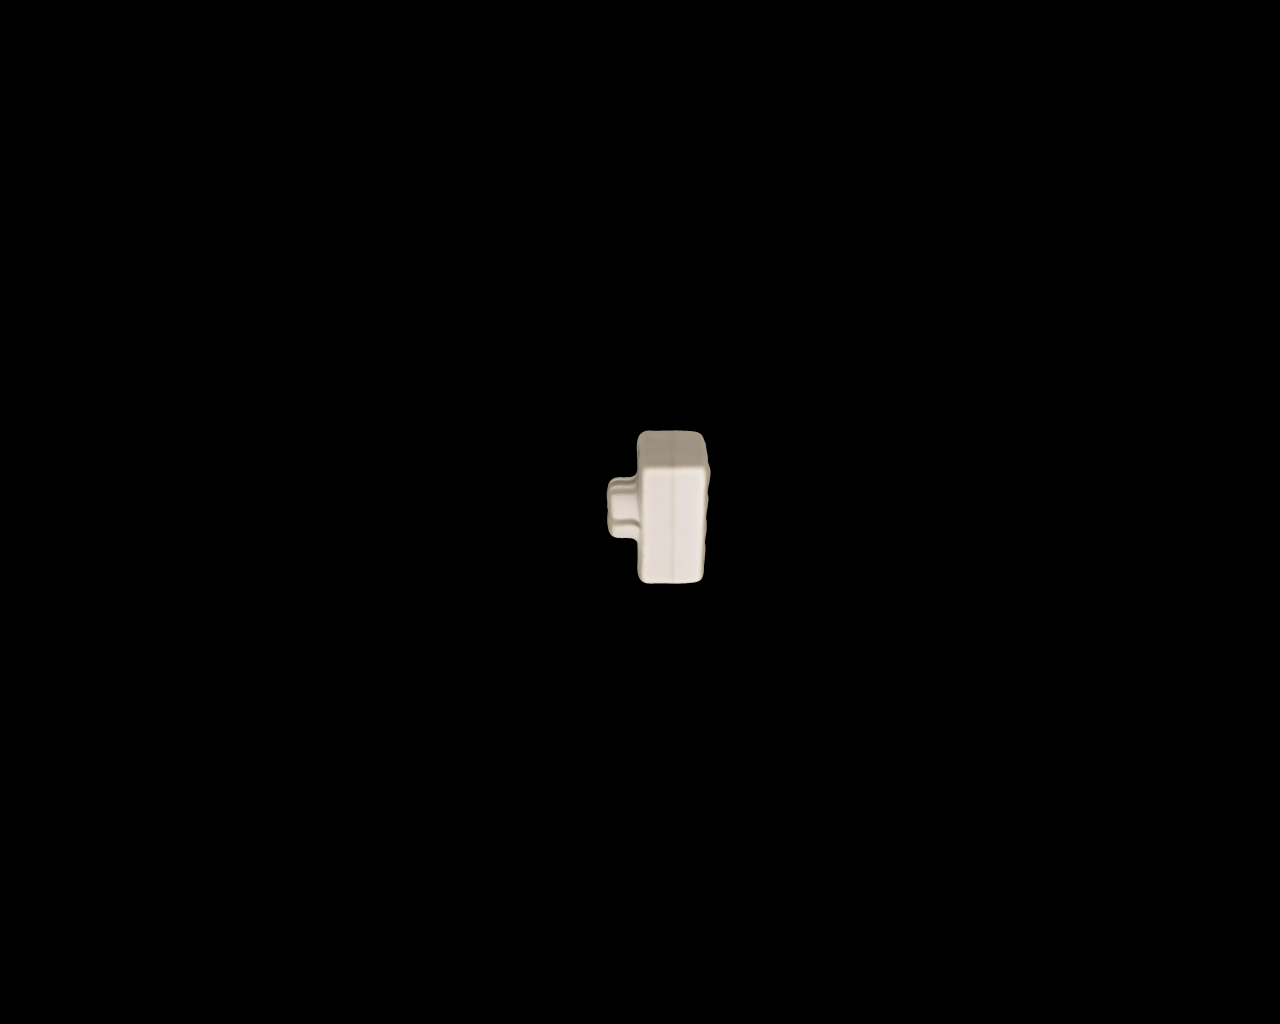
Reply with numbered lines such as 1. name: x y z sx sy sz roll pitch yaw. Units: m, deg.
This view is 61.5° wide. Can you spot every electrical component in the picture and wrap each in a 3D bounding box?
1. electrical component: 0.001 -0.003 0.650 0.076 0.083 0.047 0 32 0
